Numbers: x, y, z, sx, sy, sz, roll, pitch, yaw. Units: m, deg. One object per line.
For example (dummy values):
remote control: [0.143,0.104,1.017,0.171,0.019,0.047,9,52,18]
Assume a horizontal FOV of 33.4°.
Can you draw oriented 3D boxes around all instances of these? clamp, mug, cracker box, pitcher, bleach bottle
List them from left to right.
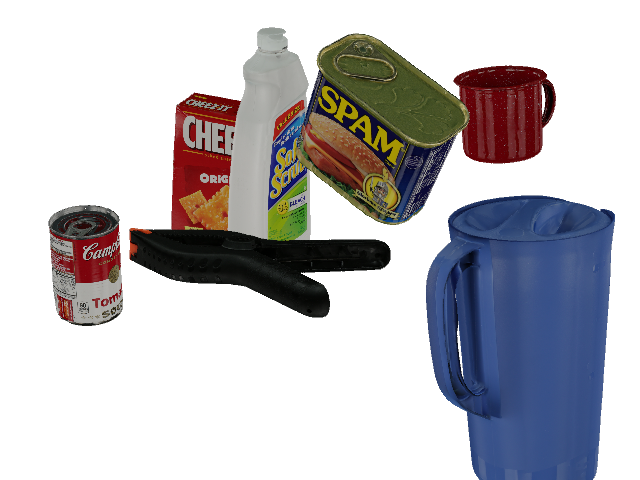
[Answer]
cracker box: [-0.112,-0.074,1.424,0.164,0.214,0.072,12,26,13]
clamp: [-0.060,0.018,0.840,0.210,0.036,0.164,6,14,12]
bleach bottle: [-0.057,-0.099,1.140,0.068,0.251,0.102,21,32,36]
mug: [0.195,-0.132,1.100,0.117,0.081,0.093,-19,25,-29]
pitcher: [0.169,0.091,0.895,0.149,0.243,0.145,-1,17,10]

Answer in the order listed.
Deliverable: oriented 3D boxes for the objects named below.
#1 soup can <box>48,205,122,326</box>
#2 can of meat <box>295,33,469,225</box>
soup can: [-0.232,0.025,1.060,0.068,0.102,0.068,2,27,-1]
can of meat: [0.036,-0.070,0.700,0.102,0.084,0.057,40,51,18]
